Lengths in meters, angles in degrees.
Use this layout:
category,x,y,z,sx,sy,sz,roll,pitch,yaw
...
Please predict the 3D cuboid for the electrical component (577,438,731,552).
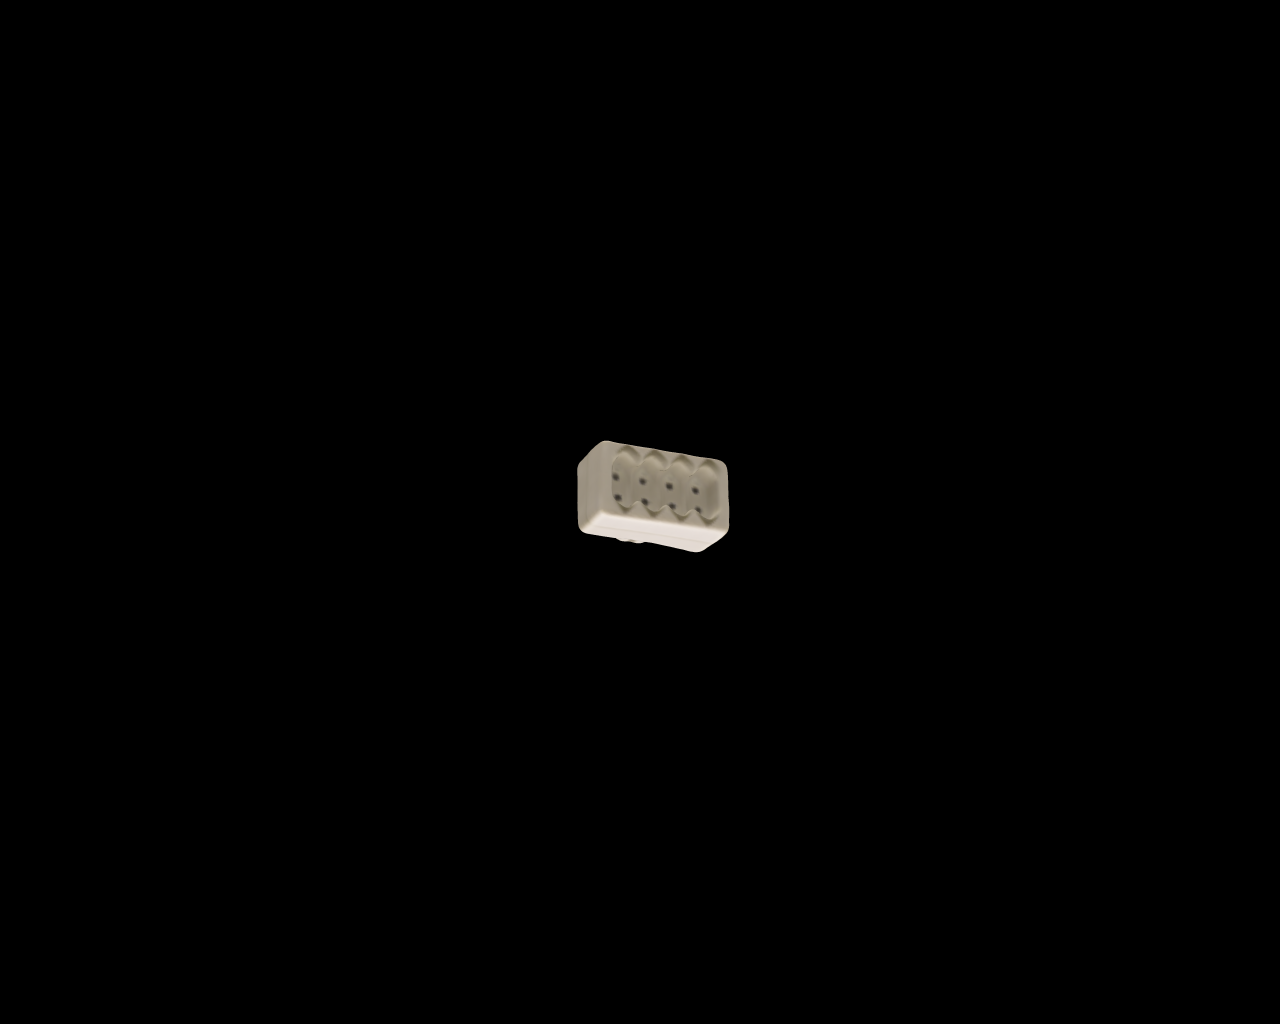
category,x,y,z,sx,sy,sz,roll,pitch,yaw
electrical component,0.001,-0.003,0.650,0.083,0.047,0.075,9,-23,-22
